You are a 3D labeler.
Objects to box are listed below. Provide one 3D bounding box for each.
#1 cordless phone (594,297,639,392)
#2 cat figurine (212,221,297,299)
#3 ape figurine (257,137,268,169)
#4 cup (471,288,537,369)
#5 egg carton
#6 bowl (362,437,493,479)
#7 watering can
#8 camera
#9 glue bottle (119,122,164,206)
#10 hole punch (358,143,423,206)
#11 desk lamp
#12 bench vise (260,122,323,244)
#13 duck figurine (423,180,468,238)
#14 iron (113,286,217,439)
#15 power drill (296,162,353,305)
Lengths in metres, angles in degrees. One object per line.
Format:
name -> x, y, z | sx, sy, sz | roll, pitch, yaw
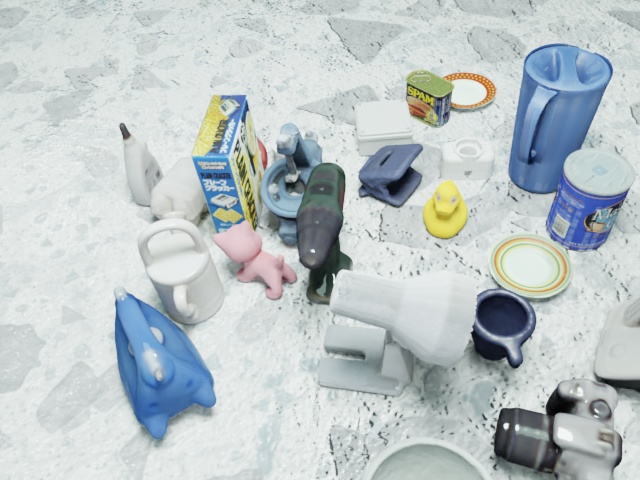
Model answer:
cordless phone -> 0.440, 0.109, 0.755 | 0.094, 0.185, 0.148 | 19, 54, 20
cat figurine -> -0.106, 0.021, 0.928 | 0.127, 0.118, 0.067 | 23, 56, 23
ape figurine -> -0.137, -0.175, 1.115 | 0.077, 0.092, 0.076 | 33, 60, 29
cup -> 0.254, 0.140, 0.807 | 0.091, 0.095, 0.117 | -9, 49, -1
egg carton -> -0.243, -0.091, 1.070 | 0.107, 0.069, 0.150 | 16, 53, 18
bowl -> 0.127, 0.326, 0.675 | 0.167, 0.075, 0.167 | -3, 50, 3
watering can -> -0.219, 0.032, 0.881 | 0.101, 0.194, 0.172 | -29, 53, -18
camera -> 0.295, 0.237, 0.716 | 0.136, 0.101, 0.143 | 11, 52, 15
glue bottle -> -0.336, -0.147, 1.057 | 0.037, 0.173, 0.078 | 7, 51, 12
hole punch -> 0.127, -0.131, 1.051 | 0.100, 0.091, 0.109 | 24, 56, 24
desk lamp -> 0.094, 0.120, 0.762 | 0.203, 0.214, 0.118 | 4, 50, 9
bench vise -> -0.048, -0.131, 0.984 | 0.121, 0.220, 0.207 | -9, 49, -1
duck figurine -> 0.219, -0.067, 0.992 | 0.077, 0.086, 0.104 | 11, 52, 15
iron -> -0.253, 0.144, 0.824 | 0.119, 0.142, 0.257 | -29, 53, -18
power drill -> 0.008, 0.003, 0.873 | 0.075, 0.209, 0.229 | 0, 50, 6
